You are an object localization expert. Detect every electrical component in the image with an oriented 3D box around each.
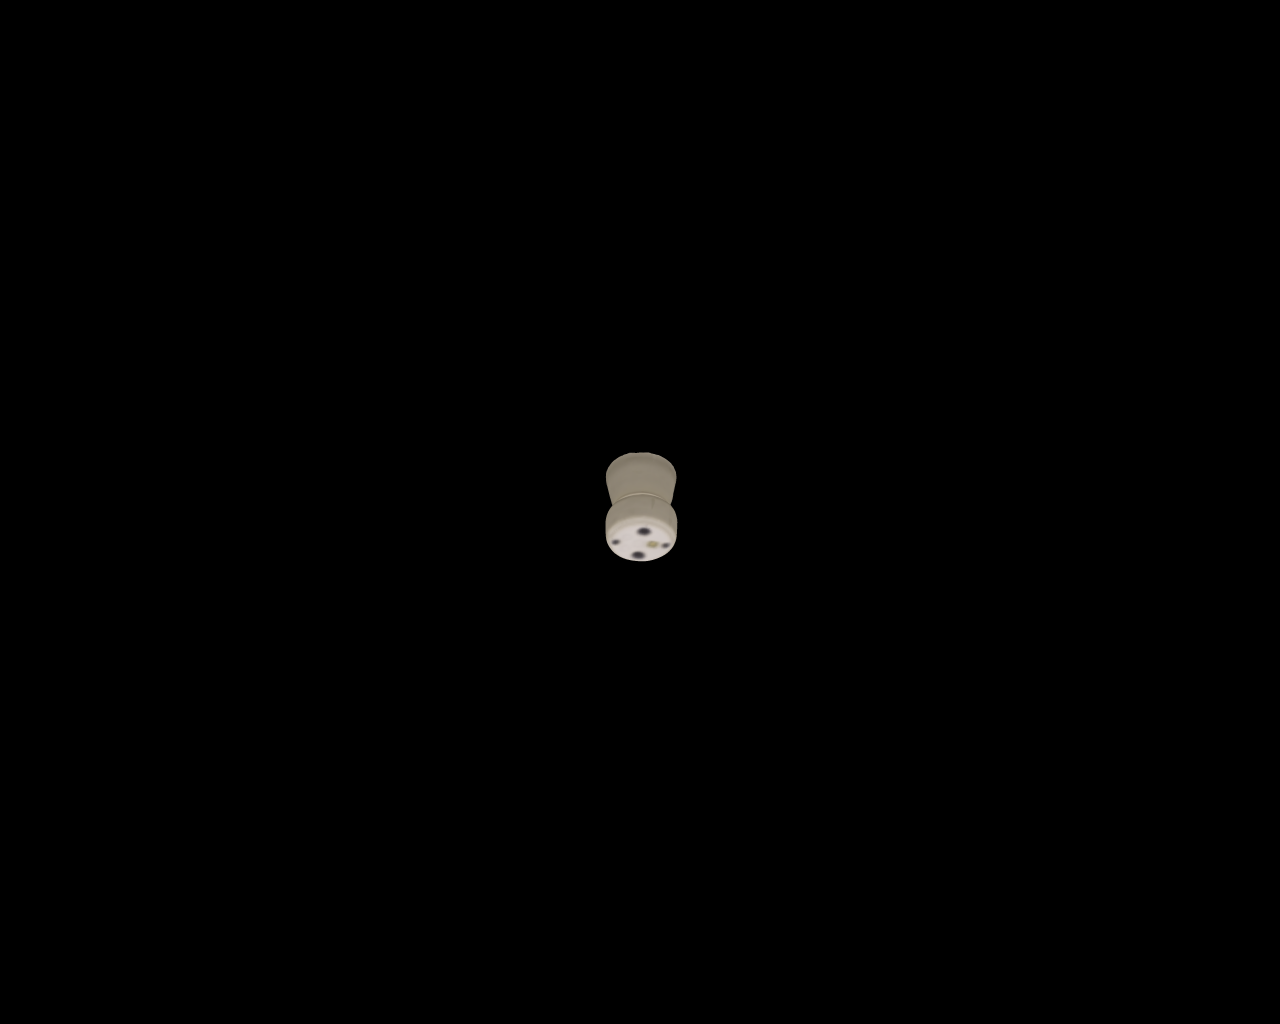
[{"bbox_3d":[0.001,-0.003,0.650,0.045,0.055,0.044,0,-40,0],"label":"electrical component"}]
